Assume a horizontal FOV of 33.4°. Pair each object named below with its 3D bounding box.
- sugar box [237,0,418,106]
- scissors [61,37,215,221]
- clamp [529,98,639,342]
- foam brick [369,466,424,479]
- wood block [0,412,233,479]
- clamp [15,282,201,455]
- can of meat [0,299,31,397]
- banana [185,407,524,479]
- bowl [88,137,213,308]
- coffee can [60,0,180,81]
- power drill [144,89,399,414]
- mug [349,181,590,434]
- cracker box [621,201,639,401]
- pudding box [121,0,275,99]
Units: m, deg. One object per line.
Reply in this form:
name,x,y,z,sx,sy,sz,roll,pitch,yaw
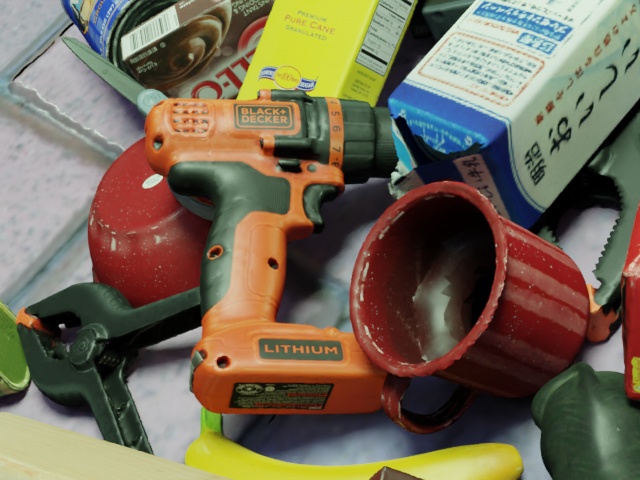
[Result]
sugar box,0.011,-0.144,0.700,0.093,0.048,0.176,25,98,43
scissors,-0.087,-0.090,0.688,0.096,0.016,0.202,-26,56,-15
clamp,0.154,-0.044,0.582,0.165,0.036,0.210,-16,48,19
foam brick,0.048,0.138,0.450,0.078,0.051,0.053,19,56,-5
wood block,-0.130,0.149,0.529,0.206,0.090,0.090,7,87,35
clamp,-0.131,0.079,0.645,0.172,0.039,0.120,3,64,42
can of meat,-0.245,0.066,0.684,0.084,0.102,0.057,-16,45,16
banana,0.000,0.119,0.533,0.198,0.037,0.069,3,55,33
bowl,-0.096,-0.024,0.705,0.162,0.055,0.162,-17,46,19
coffee can,-0.136,-0.177,0.828,0.103,0.102,0.140,-37,43,-2
power drill,-0.004,0.001,0.588,0.184,0.057,0.187,0,58,-8
mug,0.070,0.040,0.510,0.093,0.081,0.117,25,92,50
cracker box,0.239,-0.004,0.419,0.214,0.072,0.164,3,35,23
pudding box,-0.071,-0.131,0.759,0.113,0.090,0.039,-26,42,10
